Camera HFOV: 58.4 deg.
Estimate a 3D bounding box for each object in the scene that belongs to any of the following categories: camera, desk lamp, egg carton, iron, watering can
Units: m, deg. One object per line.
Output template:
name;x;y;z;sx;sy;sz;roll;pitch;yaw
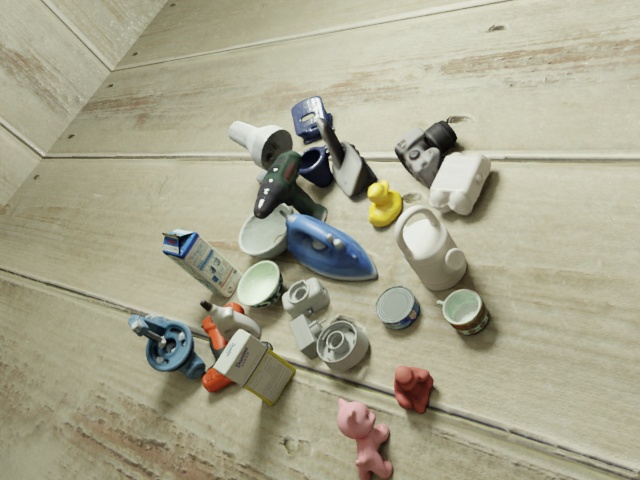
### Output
camera;0.254;-0.215;1.333;0.137;0.101;0.142;-39;42;3
desk lamp;-0.146;-0.232;1.560;0.202;0.214;0.118;23;71;45
egg carton;0.305;-0.124;1.243;0.107;0.070;0.150;8;61;40
iron;0.012;0.005;1.297;0.257;0.142;0.119;24;72;46
watering can;0.211;0.009;1.105;0.172;0.195;0.101;8;61;40

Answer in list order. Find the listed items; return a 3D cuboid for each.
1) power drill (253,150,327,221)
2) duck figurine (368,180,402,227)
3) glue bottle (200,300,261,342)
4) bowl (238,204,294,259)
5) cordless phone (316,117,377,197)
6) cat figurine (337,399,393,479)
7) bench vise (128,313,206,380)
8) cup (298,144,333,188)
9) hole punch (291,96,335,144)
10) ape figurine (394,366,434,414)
power drill;-0.069;-0.094;1.390;0.075;0.209;0.229;-11;50;30
duck figurine;0.138;-0.090;1.325;0.077;0.086;0.105;11;63;42
glue bottle;-0.210;0.181;1.288;0.078;0.174;0.037;-27;44;15
bowl;-0.120;-0.013;1.460;0.167;0.075;0.167;-20;46;22
cordless phone;0.050;-0.209;1.416;0.094;0.186;0.147;-38;42;3
cat figurine;0.069;0.338;0.991;0.067;0.118;0.127;-23;45;20
bench vise;-0.385;0.231;1.341;0.206;0.220;0.121;11;63;42
cup;0.003;-0.193;1.505;0.118;0.095;0.091;-41;42;1
hole punch;-0.023;-0.349;1.660;0.108;0.091;0.101;-20;46;22
ape figurine;0.159;0.254;1.015;0.078;0.092;0.076;-37;42;5
